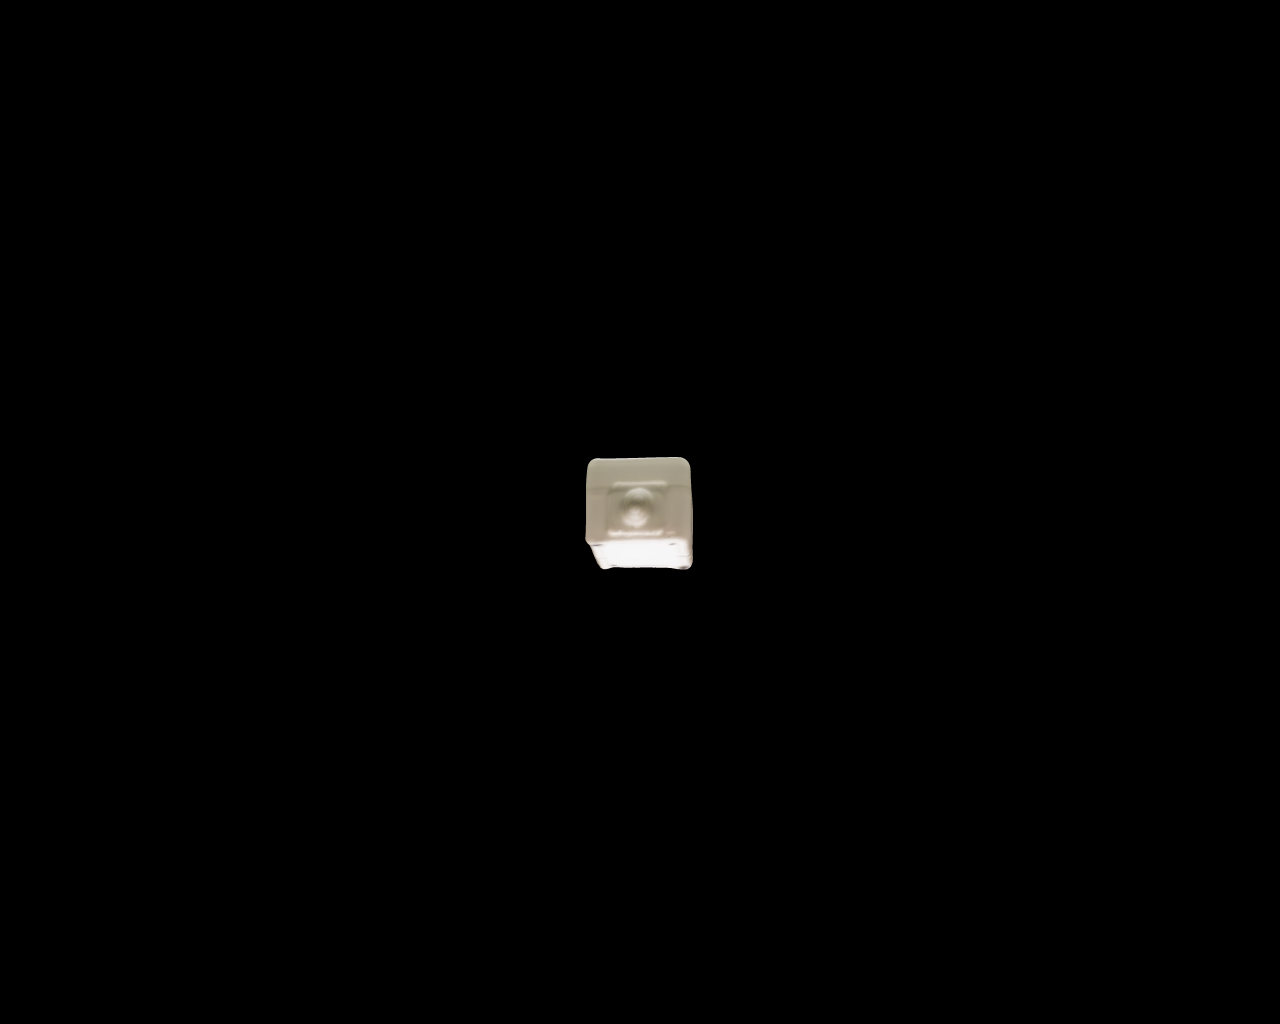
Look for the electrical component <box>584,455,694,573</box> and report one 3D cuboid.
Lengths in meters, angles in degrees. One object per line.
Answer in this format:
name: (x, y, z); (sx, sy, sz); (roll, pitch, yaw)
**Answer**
electrical component: (0.001, -0.003, 0.650); (0.062, 0.061, 0.096); (-1, -15, 4)
